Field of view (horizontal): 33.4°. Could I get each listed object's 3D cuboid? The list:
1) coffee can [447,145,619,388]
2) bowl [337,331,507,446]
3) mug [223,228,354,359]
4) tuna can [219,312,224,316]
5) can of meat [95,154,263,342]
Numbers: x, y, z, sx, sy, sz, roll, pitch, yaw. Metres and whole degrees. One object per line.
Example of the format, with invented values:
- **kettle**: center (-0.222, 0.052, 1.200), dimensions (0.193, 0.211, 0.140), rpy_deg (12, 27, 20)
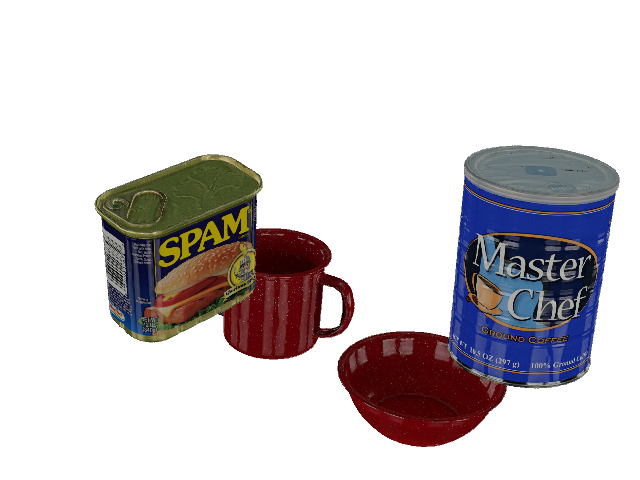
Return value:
- **coffee can**: center (0.145, 0.016, 0.740), dimensions (0.103, 0.140, 0.103), rpy_deg (2, 22, -1)
- **bowl**: center (0.095, 0.150, 1.028), dimensions (0.162, 0.055, 0.162), rpy_deg (3, 25, -2)
- **mug**: center (-0.028, 0.047, 0.882), dimensions (0.117, 0.081, 0.093), rpy_deg (11, 25, 15)
- **tuna can**: center (-0.087, 0.051, 1.116), dimensions (0.086, 0.034, 0.086), rpy_deg (10, 18, -3)
- **can of meat**: center (-0.086, 0.005, 0.666), dimensions (0.101, 0.084, 0.058), rpy_deg (-25, 43, -36)
